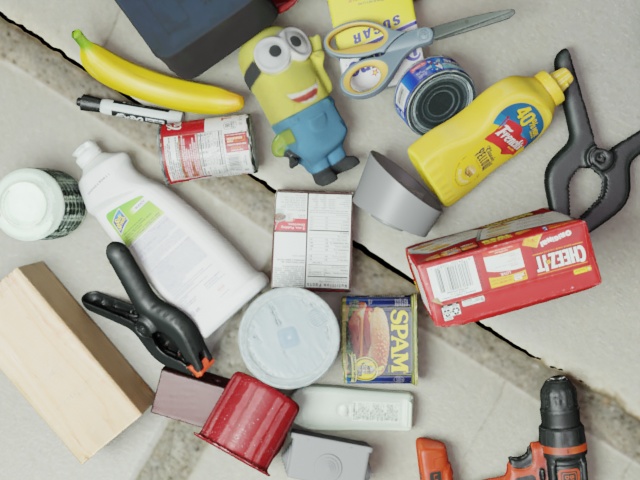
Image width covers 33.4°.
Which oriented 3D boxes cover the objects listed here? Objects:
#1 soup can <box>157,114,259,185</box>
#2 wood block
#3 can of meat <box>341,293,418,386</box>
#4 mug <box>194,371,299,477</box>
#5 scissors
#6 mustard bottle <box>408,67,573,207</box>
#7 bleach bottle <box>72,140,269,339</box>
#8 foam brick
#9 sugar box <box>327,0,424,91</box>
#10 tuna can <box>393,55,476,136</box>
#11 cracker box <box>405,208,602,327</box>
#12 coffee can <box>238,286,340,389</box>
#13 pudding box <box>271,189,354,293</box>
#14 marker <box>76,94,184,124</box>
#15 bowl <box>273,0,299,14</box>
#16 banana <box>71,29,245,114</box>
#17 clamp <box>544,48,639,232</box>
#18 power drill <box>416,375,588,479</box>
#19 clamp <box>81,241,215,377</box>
[{"bbox_3d":[-0.122,-0.100,1.173,0.102,0.068,0.068,-7,92,2],"label":"soup can"},{"bbox_3d":[-0.286,0.132,1.177,0.090,0.091,0.206,-40,91,4],"label":"wood block"},{"bbox_3d":[0.066,0.110,1.182,0.084,0.057,0.102,-1,92,5],"label":"can of meat"},{"bbox_3d":[-0.069,0.199,1.144,0.093,0.117,0.081,19,73,39],"label":"mug"},{"bbox_3d":[0.102,-0.195,1.123,0.202,0.016,0.096,1,79,12],"label":"scissors"},{"bbox_3d":[0.191,-0.122,1.150,0.191,0.096,0.058,-37,50,2],"label":"mustard bottle"},{"bbox_3d":[-0.175,-0.014,1.181,0.102,0.068,0.251,-41,89,8],"label":"bleach bottle"},{"bbox_3d":[-0.142,0.174,1.192,0.078,0.053,0.051,16,93,2],"label":"foam brick"},{"bbox_3d":[0.056,-0.253,1.171,0.093,0.048,0.176,-12,91,2],"label":"sugar box"},{"bbox_3d":[0.125,-0.154,1.155,0.086,0.034,0.086,-13,130,-16],"label":"tuna can"},{"bbox_3d":[0.179,0.025,1.095,0.164,0.213,0.072,-16,94,3],"label":"cracker box"},{"bbox_3d":[-0.031,0.105,1.135,0.103,0.140,0.103,0,83,0],"label":"coffee can"},{"bbox_3d":[-0.008,0.001,1.183,0.090,0.039,0.113,2,88,0],"label":"pudding box"},{"bbox_3d":[-0.214,-0.145,1.198,0.121,0.020,0.020,11,93,2],"label":"marker"},{"bbox_3d":[-0.043,-0.324,1.144,0.162,0.055,0.162,15,112,39],"label":"bowl"},{"bbox_3d":[-0.181,-0.172,1.172,0.197,0.070,0.037,20,79,-9],"label":"banana"},{"bbox_3d":[0.316,-0.091,1.173,0.164,0.036,0.210,14,90,3],"label":"clamp"},{"bbox_3d":[0.203,0.248,1.181,0.187,0.057,0.184,-6,92,2],"label":"power drill"},{"bbox_3d":[-0.192,0.089,1.172,0.171,0.120,0.039,49,53,0],"label":"clamp"}]
